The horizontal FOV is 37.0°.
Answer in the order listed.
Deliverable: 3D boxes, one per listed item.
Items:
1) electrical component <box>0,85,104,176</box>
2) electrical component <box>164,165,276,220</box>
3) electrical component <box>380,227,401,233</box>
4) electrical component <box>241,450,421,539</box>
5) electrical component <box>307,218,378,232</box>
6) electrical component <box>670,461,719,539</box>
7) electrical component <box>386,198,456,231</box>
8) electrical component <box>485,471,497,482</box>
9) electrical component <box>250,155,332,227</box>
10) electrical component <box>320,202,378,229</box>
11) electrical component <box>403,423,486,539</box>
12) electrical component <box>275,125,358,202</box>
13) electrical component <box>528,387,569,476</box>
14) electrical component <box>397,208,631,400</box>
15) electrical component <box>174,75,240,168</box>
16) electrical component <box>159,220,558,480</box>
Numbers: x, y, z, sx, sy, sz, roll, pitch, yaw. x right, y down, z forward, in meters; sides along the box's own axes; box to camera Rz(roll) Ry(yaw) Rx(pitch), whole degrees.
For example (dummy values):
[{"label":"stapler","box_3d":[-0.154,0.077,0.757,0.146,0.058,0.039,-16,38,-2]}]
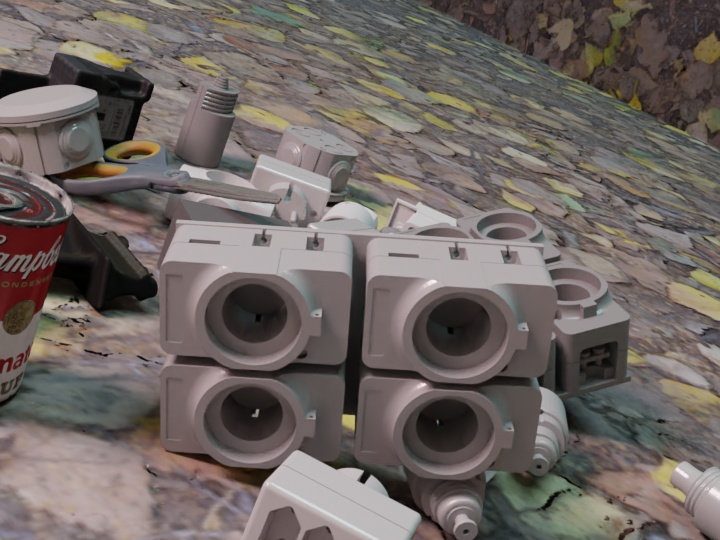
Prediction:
[{"label":"electrical component","box_3d":[-0.231,-0.104,0.796,0.080,0.051,0.080,-6,23,2]},{"label":"electrical component","box_3d":[-0.108,-0.042,0.812,0.077,0.044,0.079,20,19,-4]},{"label":"electrical component","box_3d":[0.042,-0.012,0.906,0.061,0.035,0.035,21,19,-11]},{"label":"electrical component","box_3d":[-0.009,0.115,0.492,0.066,0.047,0.077,26,19,11]},{"label":"electrical component","box_3d":[0.000,0.000,0.809,0.077,0.047,0.066,31,21,26]},{"label":"electrical component","box_3d":[0.223,0.144,0.670,0.043,0.043,0.062,3,25,-43]},{"label":"electrical component","box_3d":[0.059,-0.026,0.950,0.081,0.042,0.064,24,21,8]},{"label":"electrical component","box_3d":[0.048,0.087,0.634,0.081,0.043,0.043,32,21,26]},{"label":"electrical component","box_3d":[-0.062,-0.055,0.890,0.066,0.047,0.076,19,19,-7]},{"label":"electrical component","box_3d":[-0.011,-0.034,0.894,0.043,0.043,0.081,23,19,3]},{"label":"electrical component","box_3d":[0.047,0.114,0.566,0.040,0.040,0.078,16,20,-15]},{"label":"electrical component","box_3d":[-0.045,-0.101,1.027,0.080,0.051,0.080,19,19,-7]},{"label":"electrical component","box_3d":[0.108,0.102,0.663,0.040,0.040,0.078,22,19,-1]},{"label":"electrical component","box_3d":[0.103,0.020,0.784,0.105,0.060,0.186,-13,30,-14]},{"label":"electrical component","box_3d":[-0.137,-0.139,0.984,0.043,0.081,0.043,19,19,-7]},{"label":"electrical component","box_3d":[-0.003,0.041,0.538,0.186,0.105,0.060,4,23,-1]}]
